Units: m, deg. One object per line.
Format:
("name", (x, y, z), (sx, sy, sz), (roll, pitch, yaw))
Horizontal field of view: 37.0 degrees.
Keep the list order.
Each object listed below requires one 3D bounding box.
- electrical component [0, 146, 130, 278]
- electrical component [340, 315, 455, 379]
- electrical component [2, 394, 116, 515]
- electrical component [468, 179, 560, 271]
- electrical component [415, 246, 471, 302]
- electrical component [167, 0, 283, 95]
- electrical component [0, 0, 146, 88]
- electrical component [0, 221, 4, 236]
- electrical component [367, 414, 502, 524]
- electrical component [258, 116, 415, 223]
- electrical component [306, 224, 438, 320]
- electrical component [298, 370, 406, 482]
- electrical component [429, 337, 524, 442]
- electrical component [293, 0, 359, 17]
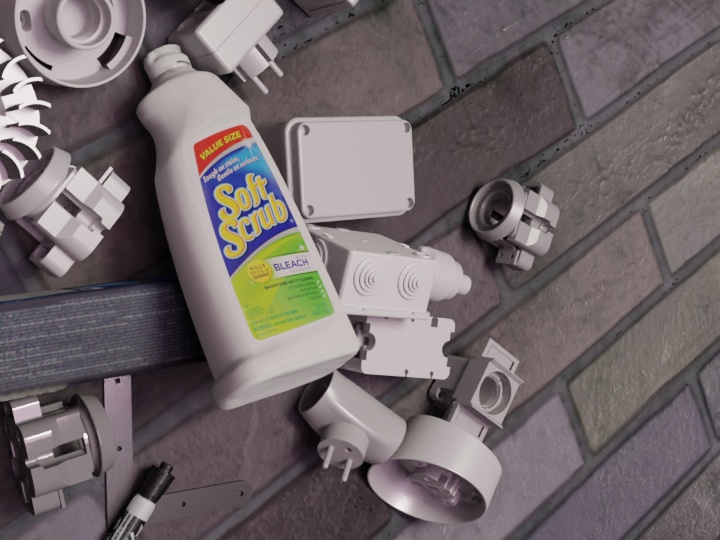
("electrical component", (-0.197, -0.044, 0.704), (0.057, 0.058, 0.078), (46, 68, -31))
("electrical component", (0.023, 0.058, 0.869), (0.089, 0.056, 0.050), (8, 88, -36))
("electrical component", (-0.199, 0.115, 0.713), (0.057, 0.058, 0.078), (-15, 101, -31))
("electrical component", (0.133, -0.045, 0.942), (0.057, 0.058, 0.078), (26, 78, -37))
("electrical component", (0.066, 0.006, 0.905), (0.062, 0.043, 0.043), (17, 83, -37))
("electrical component", (-0.086, -0.163, 0.783), (0.076, 0.047, 0.065), (49, 66, -28))
("electrical component", (-0.194, -0.170, 0.709), (0.099, 0.064, 0.099), (-15, 115, -35))
("electrical component", (-0.260, -0.020, 0.647), (0.080, 0.080, 0.051), (18, 87, -35))
("electrical component", (0.064, 0.166, 0.882), (0.099, 0.099, 0.064), (50, 59, -27))
("electrical component", (-0.017, -0.078, 0.831), (0.113, 0.057, 0.078), (-7, 97, -35))
("electrical component", (0.000, 0.000, 0.824), (0.100, 0.100, 0.048), (6, 102, -36))
("electrical component", (-0.010, 0.127, 0.838), (0.077, 0.043, 0.079), (38, 43, -18))
("electrical component", (0.097, 0.101, 0.920), (0.042, 0.064, 0.081), (39, 71, -32))
("electrical component", (-0.032, -0.232, 0.808), (0.096, 0.062, 0.061), (39, 71, -31))
